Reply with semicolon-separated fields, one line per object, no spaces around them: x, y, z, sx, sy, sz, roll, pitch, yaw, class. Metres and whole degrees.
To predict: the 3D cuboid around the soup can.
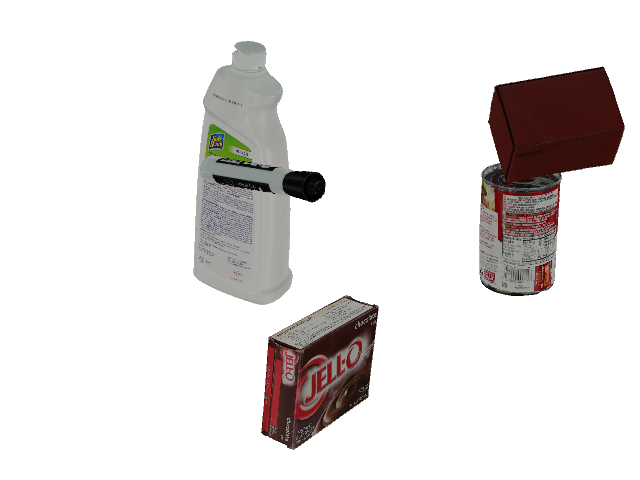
0.174;-0.010;0.936;0.068;0.102;0.068;-2;24;1;soup can

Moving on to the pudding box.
0.000;0.105;0.871;0.039;0.090;0.113;20;27;28;pudding box

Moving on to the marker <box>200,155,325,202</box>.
-0.038;-0.041;0.696;0.020;0.020;0.121;0;9;-39;marker

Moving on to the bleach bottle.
-0.069;-0.066;1.031;0.103;0.251;0.068;19;32;21;bleach bottle

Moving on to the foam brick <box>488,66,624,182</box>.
0.161;-0.079;0.735;0.078;0.051;0.053;-10;-25;-1;foam brick
